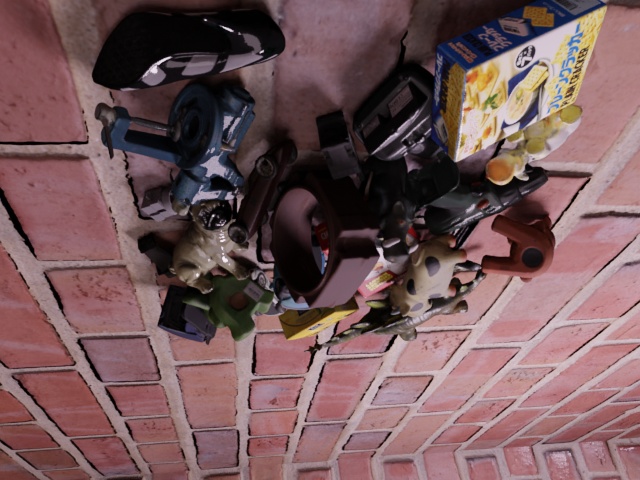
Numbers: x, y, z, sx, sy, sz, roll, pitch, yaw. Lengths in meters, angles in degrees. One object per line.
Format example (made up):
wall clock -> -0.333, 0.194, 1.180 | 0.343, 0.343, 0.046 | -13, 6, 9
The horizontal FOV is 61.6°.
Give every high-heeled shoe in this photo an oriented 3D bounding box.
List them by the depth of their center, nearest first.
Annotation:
high-heeled shoe -> -0.170, -0.241, 0.700 | 0.249, 0.086, 0.145 | -7, -179, 32

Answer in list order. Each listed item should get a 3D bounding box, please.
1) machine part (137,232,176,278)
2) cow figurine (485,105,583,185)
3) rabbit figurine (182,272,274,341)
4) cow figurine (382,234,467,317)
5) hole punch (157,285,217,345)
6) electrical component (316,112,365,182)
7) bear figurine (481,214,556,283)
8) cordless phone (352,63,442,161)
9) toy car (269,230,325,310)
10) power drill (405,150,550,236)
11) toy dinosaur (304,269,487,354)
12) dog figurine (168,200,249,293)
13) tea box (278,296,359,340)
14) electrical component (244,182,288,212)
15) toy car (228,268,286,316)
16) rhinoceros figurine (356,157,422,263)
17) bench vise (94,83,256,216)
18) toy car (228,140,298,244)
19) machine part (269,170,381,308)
machine part -> -0.311, 0.036, 1.074 | 0.084, 0.039, 0.138 | -10, 147, 15
cow figurine -> 0.336, -0.152, 0.854 | 0.167, 0.068, 0.098 | -45, 156, 16
rabbit figurine -> -0.201, 0.137, 1.099 | 0.159, 0.121, 0.170 | 32, 150, -13
cow figurine -> 0.200, 0.082, 1.055 | 0.127, 0.086, 0.194 | -5, 134, -12
hole punch -> -0.282, 0.156, 1.174 | 0.092, 0.142, 0.115 | -21, 133, 24
electrical component -> 0.035, -0.137, 0.854 | 0.048, 0.075, 0.119 | -14, 147, 10
bear figurine -> 0.397, 0.006, 1.054 | 0.132, 0.196, 0.120 | 16, 108, 16
cordless phone -> 0.157, -0.177, 0.828 | 0.184, 0.089, 0.146 | 9, 143, -40
toy car -> -0.052, 0.054, 1.076 | 0.109, 0.161, 0.103 | 1, -176, -32
power drill -> 0.259, -0.090, 0.944 | 0.232, 0.086, 0.207 | -30, 155, 36
toy dinosaur -> 0.180, 0.171, 1.251 | 0.471, 0.105, 0.198 | -33, 152, 23
dog figurine -> -0.225, -0.010, 0.978 | 0.172, 0.121, 0.190 | -21, 135, -1
tea box -> -0.004, 0.172, 1.269 | 0.169, 0.068, 0.098 | -35, 158, 36
electrical component -> -0.085, -0.076, 0.963 | 0.094, 0.021, 0.063 | -17, 144, 13
toy car -> -0.137, 0.117, 1.204 | 0.074, 0.056, 0.201 | -11, 144, 17
rhinoceros figurine -> 0.117, -0.053, 0.891 | 0.112, 0.190, 0.073 | -16, 155, 40
bench vise -> -0.206, -0.133, 0.759 | 0.240, 0.129, 0.223 | 5, 139, -47
toy car -> -0.098, -0.080, 0.876 | 0.053, 0.089, 0.202 | 33, 125, 8
machine part -> -0.002, -0.003, 0.905 | 0.087, 0.201, 0.201 | -2, 141, -35
